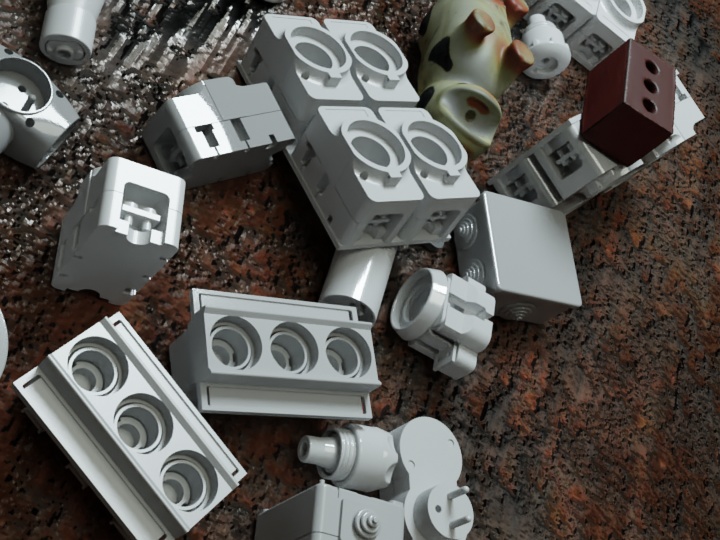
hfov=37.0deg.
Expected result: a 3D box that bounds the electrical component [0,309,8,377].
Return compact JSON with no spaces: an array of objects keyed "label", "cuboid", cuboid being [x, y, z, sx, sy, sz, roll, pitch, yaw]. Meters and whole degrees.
[{"label":"electrical component","cuboid":[-0.242,0.041,0.572,0.108,0.060,0.108,17,57,-28]}]

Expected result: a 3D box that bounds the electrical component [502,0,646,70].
[{"label":"electrical component","cuboid":[0.209,-0.283,1.079,0.150,0.062,0.089,34,50,-17]}]

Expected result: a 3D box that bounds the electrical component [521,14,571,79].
[{"label":"electrical component","cuboid":[0.174,-0.218,1.031,0.048,0.048,0.062,17,50,-28]}]

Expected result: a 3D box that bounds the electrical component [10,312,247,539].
[{"label":"electrical component","cuboid":[-0.135,0.097,0.617,0.121,0.063,0.079,52,48,-1]}]

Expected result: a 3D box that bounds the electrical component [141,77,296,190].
[{"label":"electrical component","cuboid":[-0.101,-0.098,0.758,0.089,0.050,0.055,-19,77,-41]}]

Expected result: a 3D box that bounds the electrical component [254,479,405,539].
[{"label":"electrical component","cuboid":[-0.017,0.169,0.640,0.062,0.096,0.061,22,55,-25]}]

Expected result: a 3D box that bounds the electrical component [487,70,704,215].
[{"label":"electrical component","cuboid":[0.215,-0.104,0.955,0.186,0.105,0.060,-27,83,-42]}]

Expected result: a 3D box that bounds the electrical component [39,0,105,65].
[{"label":"electrical component","cuboid":[-0.198,-0.174,0.738,0.044,0.044,0.065,17,61,-28]}]

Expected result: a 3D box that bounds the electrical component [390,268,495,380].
[{"label":"electrical component","cuboid":[0.060,0.034,0.798,0.057,0.058,0.078,29,52,-23]}]

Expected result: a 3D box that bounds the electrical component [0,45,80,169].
[{"label":"electrical component","cuboid":[-0.228,-0.094,0.668,0.077,0.044,0.079,41,48,-11]}]

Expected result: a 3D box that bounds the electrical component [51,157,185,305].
[{"label":"electrical component","cuboid":[-0.148,-0.026,0.658,0.050,0.089,0.055,18,56,-27]}]

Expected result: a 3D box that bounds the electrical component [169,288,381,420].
[{"label":"electrical component","cuboid":[-0.056,0.060,0.695,0.121,0.063,0.078,8,61,-33]}]

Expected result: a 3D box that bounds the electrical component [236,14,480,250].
[{"label":"electrical component","cuboid":[-0.001,-0.109,0.801,0.105,0.060,0.186,-6,55,-38]}]

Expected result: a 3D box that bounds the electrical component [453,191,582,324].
[{"label":"electrical component","cuboid":[0.125,-0.007,0.874,0.100,0.048,0.099,12,59,-31]}]

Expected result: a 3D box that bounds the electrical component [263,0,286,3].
[{"label":"electrical component","cuboid":[-0.064,-0.248,0.861,0.048,0.062,0.048,17,57,-28]}]

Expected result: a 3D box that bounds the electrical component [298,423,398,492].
[{"label":"electrical component","cuboid":[-0.010,0.122,0.707,0.062,0.043,0.043,15,58,-29]}]

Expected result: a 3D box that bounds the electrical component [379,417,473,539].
[{"label":"electrical component","cuboid":[0.049,0.163,0.707,0.052,0.074,0.138,15,58,-29]}]

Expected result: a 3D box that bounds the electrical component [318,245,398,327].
[{"label":"electrical component","cuboid":[0.000,0.000,0.782,0.043,0.043,0.081,32,51,-18]}]
